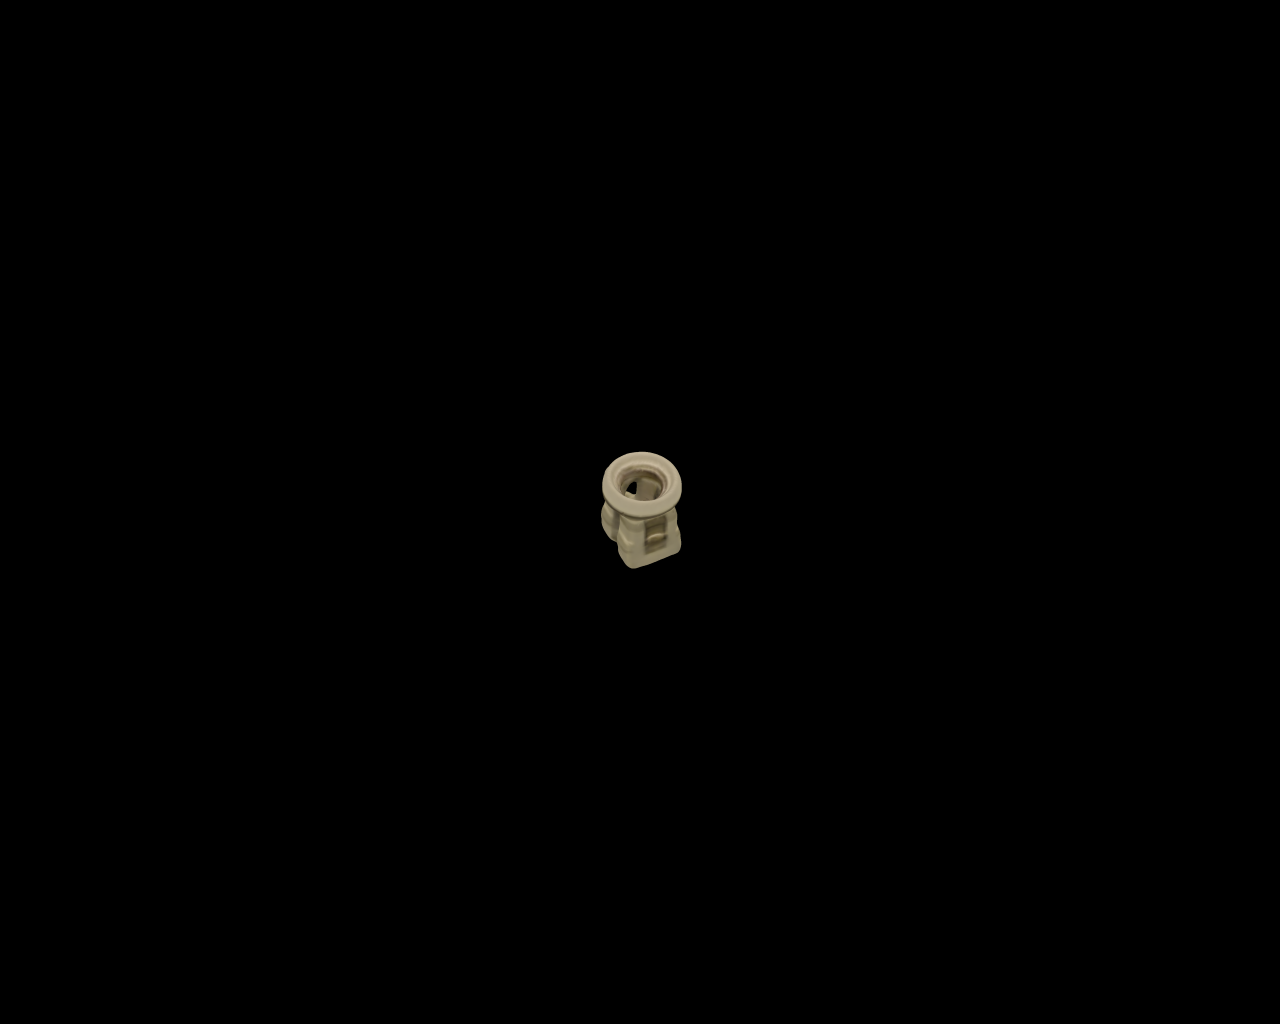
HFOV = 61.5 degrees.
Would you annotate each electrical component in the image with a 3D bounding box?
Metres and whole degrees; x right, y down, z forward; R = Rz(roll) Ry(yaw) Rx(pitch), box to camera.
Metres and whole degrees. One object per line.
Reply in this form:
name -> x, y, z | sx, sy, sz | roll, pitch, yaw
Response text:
electrical component -> 0.001, -0.003, 0.650 | 0.048, 0.055, 0.066 | -20, 50, -17
